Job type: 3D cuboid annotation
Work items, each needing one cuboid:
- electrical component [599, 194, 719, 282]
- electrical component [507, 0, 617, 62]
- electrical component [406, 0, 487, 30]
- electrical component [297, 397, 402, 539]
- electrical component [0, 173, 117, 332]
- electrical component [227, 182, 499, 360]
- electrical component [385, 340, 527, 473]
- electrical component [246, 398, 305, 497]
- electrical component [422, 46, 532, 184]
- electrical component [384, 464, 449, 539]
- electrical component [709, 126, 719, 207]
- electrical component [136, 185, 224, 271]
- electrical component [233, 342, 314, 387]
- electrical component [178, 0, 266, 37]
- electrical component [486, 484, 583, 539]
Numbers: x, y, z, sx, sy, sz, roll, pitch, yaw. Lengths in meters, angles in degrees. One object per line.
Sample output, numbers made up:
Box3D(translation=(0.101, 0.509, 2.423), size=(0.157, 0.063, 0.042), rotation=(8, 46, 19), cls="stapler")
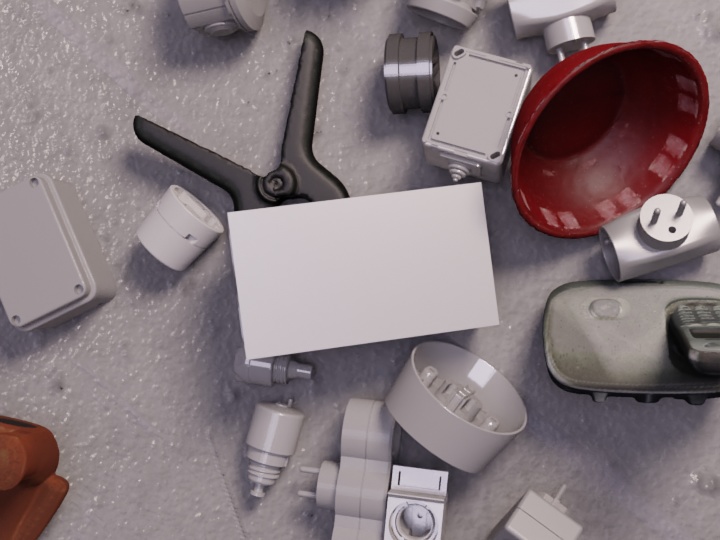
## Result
Box3D(translation=(0.218, -0.029, 0.774), size=(0.077, 0.079, 0.043), rotation=(-17, 67, 0), cls="electrical component")
Box3D(translation=(0.155, -0.189, 0.814), size=(0.077, 0.044, 0.079), rotation=(-14, 86, 10), cls="electrical component")
Box3D(translation=(0.069, -0.220, 0.823), size=(0.078, 0.058, 0.057), rotation=(25, 98, 35), cls="electrical component")
Box3D(translation=(-0.012, 0.167, 0.829), size=(0.074, 0.052, 0.138), rotation=(6, 89, 11), cls="electrical component")
Box3D(translation=(-0.260, -0.014, 0.879), size=(0.078, 0.057, 0.113), rotation=(-25, 84, 9), cls="electrical component")
Box3D(translation=(0.000, 0.000, 0.804), size=(0.186, 0.060, 0.105), rotation=(-7, 90, -8), cls="electrical component")
Box3D(translation=(0.070, 0.101, 0.795), size=(0.099, 0.099, 0.064), rotation=(38, 101, 10), cls="electrical component")
Box3D(translation=(-0.071, 0.139, 0.847), size=(0.040, 0.040, 0.078), rotation=(16, 91, 11), cls="electrical component")
Box3D(translation=(0.087, -0.108, 0.809), size=(0.062, 0.061, 0.096), rotation=(17, 81, 10), cls="electrical component")
Box3D(translation=(0.044, 0.188, 0.812), size=(0.042, 0.064, 0.081), rotation=(6, 89, 9), cls="electrical component")
Box3D(translation=(0.291, -0.075, 0.785), size=(0.077, 0.044, 0.079), rotation=(33, 94, 10), cls="electrical component")
Box3D(translation=(-0.145, -0.032, 0.860), size=(0.055, 0.055, 0.047), rotation=(45, 100, 9), cls="electrical component")
Box3D(translation=(-0.067, 0.076, 0.852), size=(0.061, 0.035, 0.035), rotation=(9, 90, 9), cls="electrical component")
Box3D(translation=(-0.109, -0.225, 0.848), size=(0.051, 0.080, 0.080), rotation=(-9, 86, 15), cls="electrical component")
Box3D(translation=(0.131, 0.190, 0.795), size=(0.047, 0.083, 0.075), rotation=(35, 56, 10), cls="electrical component")
